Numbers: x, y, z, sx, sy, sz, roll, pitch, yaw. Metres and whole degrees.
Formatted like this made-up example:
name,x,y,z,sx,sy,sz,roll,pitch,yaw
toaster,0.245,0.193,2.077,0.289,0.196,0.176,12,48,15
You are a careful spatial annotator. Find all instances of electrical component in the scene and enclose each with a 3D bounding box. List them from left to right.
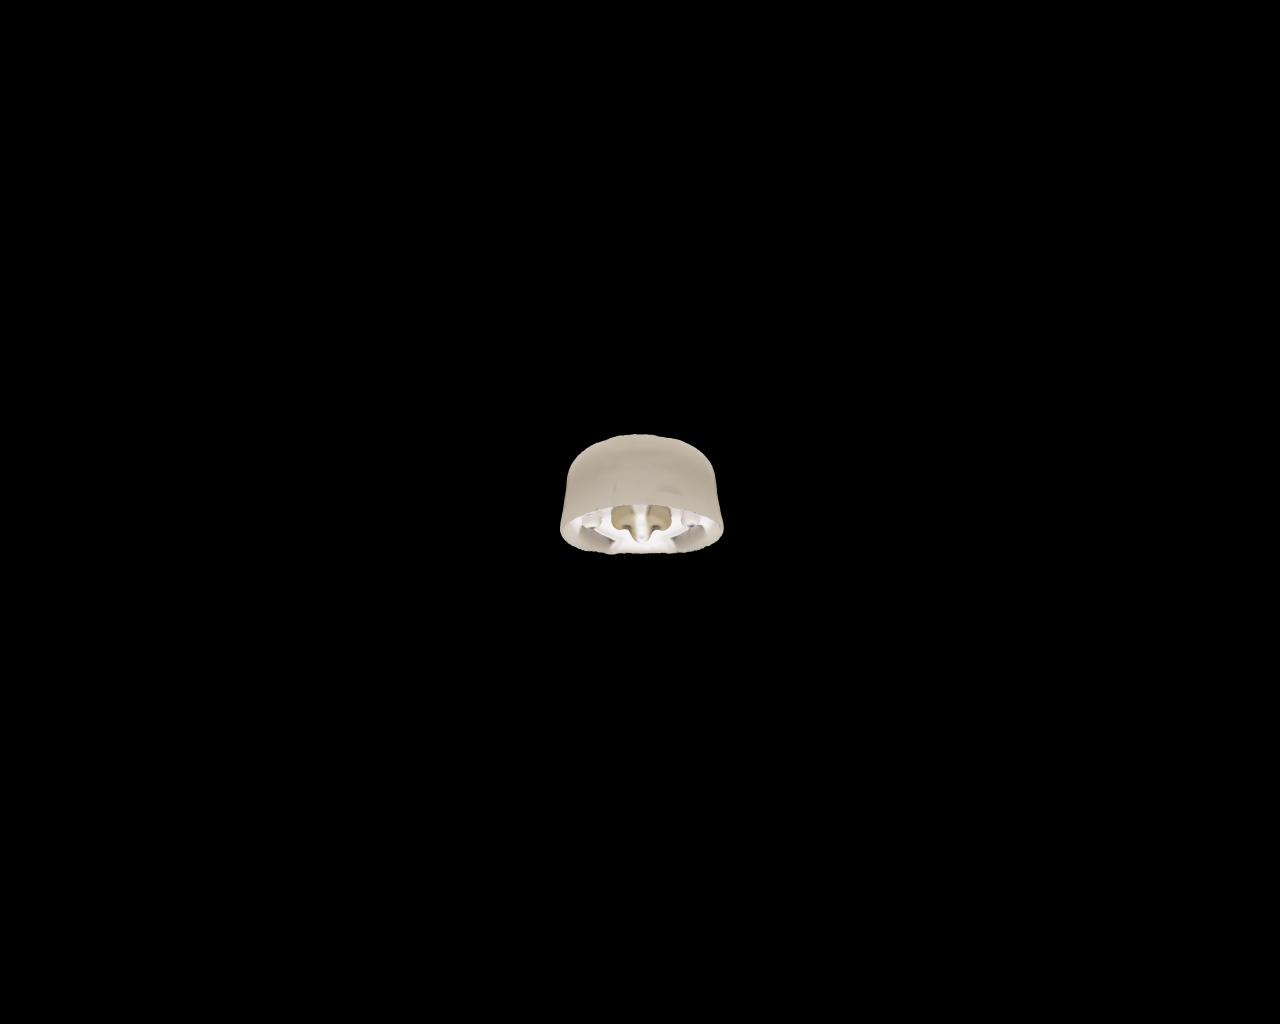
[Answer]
name,x,y,z,sx,sy,sz,roll,pitch,yaw
electrical component,0.001,-0.003,0.650,0.099,0.064,0.099,0,-32,0
